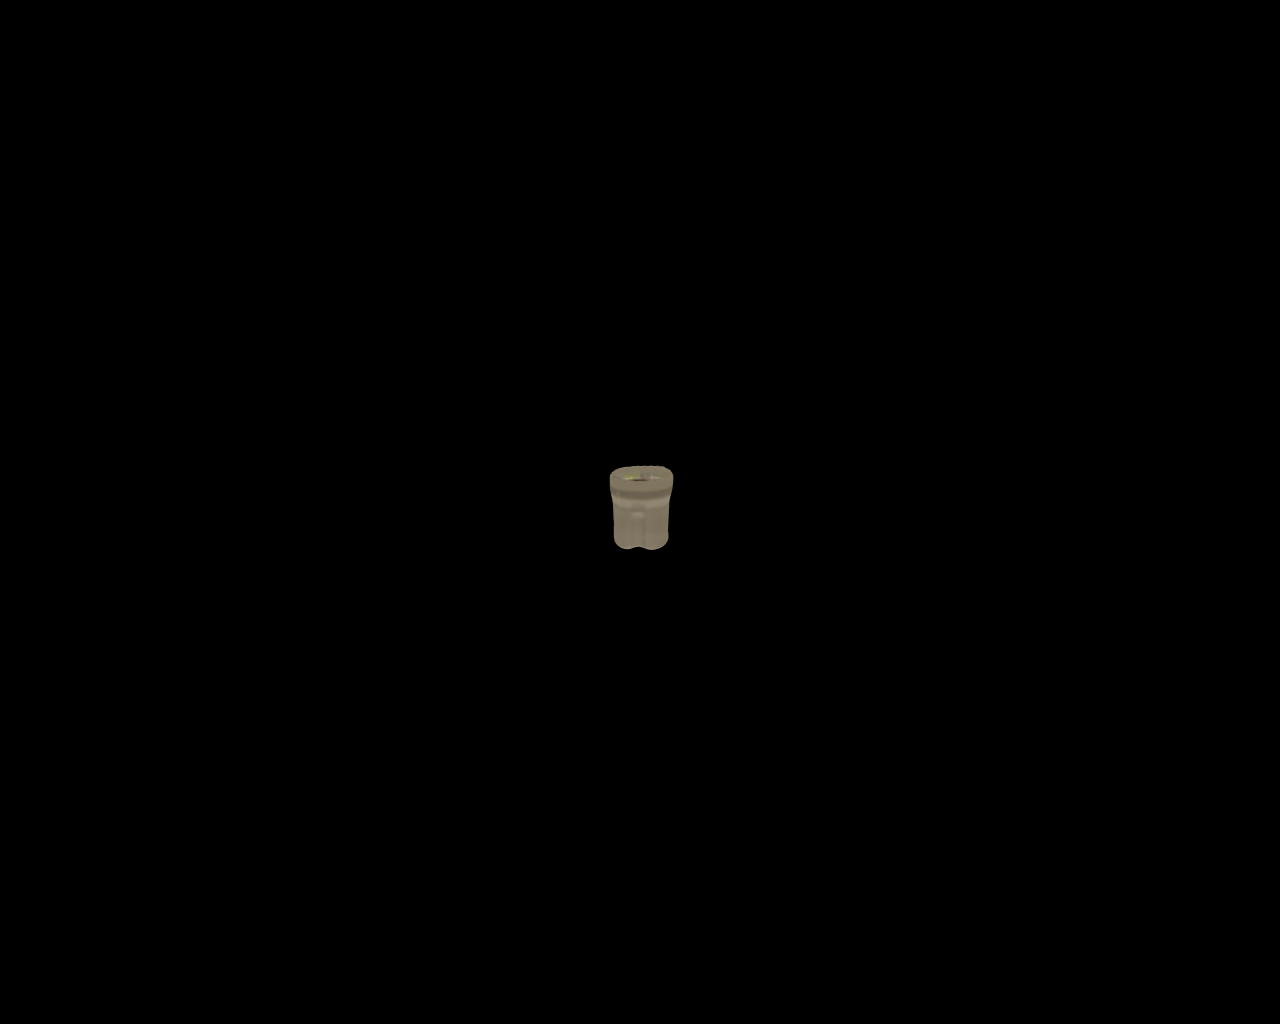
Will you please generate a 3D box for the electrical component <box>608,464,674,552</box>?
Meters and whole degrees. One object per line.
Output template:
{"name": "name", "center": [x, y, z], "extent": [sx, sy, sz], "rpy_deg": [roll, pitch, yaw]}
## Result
{"name": "electrical component", "center": [0.001, -0.003, 0.650], "extent": [0.040, 0.046, 0.040], "rpy_deg": [0, 15, 0]}
